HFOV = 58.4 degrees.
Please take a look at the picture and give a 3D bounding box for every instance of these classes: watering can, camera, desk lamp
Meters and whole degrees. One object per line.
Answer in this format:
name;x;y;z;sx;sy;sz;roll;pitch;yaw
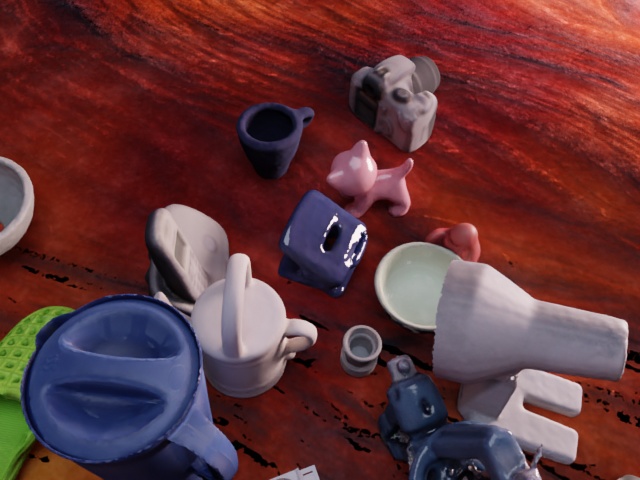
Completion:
watering can;-0.094;0.090;0.608;0.173;0.194;0.100;-13;58;-12
camera;0.136;-0.234;0.897;0.137;0.101;0.143;-35;64;-23
desk lamp;0.204;0.123;0.592;0.203;0.213;0.118;17;57;9

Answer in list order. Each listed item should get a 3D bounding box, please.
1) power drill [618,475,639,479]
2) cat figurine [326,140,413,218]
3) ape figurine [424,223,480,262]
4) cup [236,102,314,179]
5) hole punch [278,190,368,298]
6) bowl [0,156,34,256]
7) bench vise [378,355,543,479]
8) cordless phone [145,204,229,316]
power drill;0.331;0.243;0.522;0.230;0.208;0.075;-27;61;-19
cat figurine;0.067;-0.087;0.783;0.128;0.118;0.067;-6;57;-7
ape figurine;0.177;0.009;0.740;0.076;0.092;0.077;-12;57;-11
cup;-0.061;-0.140;0.825;0.118;0.095;0.091;-29;62;-21
hole punch;0.007;0.003;0.735;0.101;0.091;0.109;20;57;10
bowl;-0.446;-0.027;0.739;0.167;0.075;0.167;2;56;-2
bench vise;0.116;0.199;0.532;0.122;0.220;0.207;-37;65;-24
cordless phone;-0.160;0.003;0.669;0.094;0.185;0.147;-4;56;-5
